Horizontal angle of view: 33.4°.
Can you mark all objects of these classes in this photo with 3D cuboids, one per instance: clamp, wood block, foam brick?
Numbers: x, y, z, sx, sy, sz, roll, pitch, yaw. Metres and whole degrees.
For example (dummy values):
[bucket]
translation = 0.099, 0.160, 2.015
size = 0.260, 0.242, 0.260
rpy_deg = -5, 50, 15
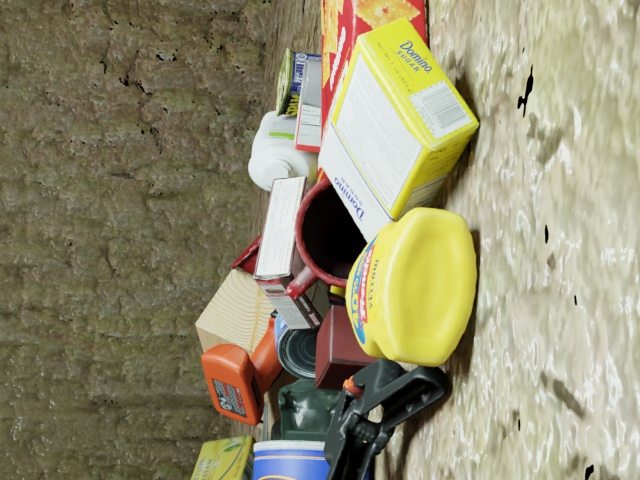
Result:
[clamp]
translation = 0.029, 0.148, 0.782
size = 0.164, 0.036, 0.210
rpy_deg = -59, 5, 1
[wood block]
translation = -0.078, 0.142, 1.311
size = 0.090, 0.090, 0.206
rpy_deg = -56, -22, -30
[foam brick]
translation = 0.028, 0.095, 0.923
size = 0.078, 0.053, 0.051
rpy_deg = 112, 161, -64

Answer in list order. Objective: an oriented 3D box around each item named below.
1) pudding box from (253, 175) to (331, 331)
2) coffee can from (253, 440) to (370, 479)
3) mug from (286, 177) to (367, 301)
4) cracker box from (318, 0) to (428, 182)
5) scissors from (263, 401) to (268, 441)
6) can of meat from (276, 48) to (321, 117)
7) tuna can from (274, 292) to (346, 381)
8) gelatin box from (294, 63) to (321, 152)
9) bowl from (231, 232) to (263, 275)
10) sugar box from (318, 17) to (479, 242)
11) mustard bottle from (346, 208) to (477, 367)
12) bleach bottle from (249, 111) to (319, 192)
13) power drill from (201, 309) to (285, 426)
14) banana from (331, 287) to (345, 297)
[pudding box]
translation = -0.019, 0.012, 0.964
size = 0.090, 0.039, 0.113
rpy_deg = 58, -149, -47
[coffee can]
translation = -0.009, 0.246, 0.907
size = 0.103, 0.102, 0.140
rpy_deg = 118, 156, -72
[mug]
translation = 0.016, 0.006, 0.878
size = 0.117, 0.093, 0.081
rpy_deg = -48, -3, -7
[cracker box]
translation = 0.041, -0.165, 0.924
size = 0.164, 0.072, 0.213
rpy_deg = 110, 162, -65
[scissors]
translation = -0.054, 0.231, 1.013
size = 0.096, 0.016, 0.202
rpy_deg = 86, -179, -59
[can of meat]
translation = -0.004, -0.176, 1.229
size = 0.102, 0.084, 0.057
rpy_deg = 123, 151, -75
[tuna can]
translation = 0.000, 0.093, 1.014
size = 0.034, 0.086, 0.086
rpy_deg = -98, 15, -55
[gelatin box]
translation = 0.014, -0.134, 1.100
size = 0.030, 0.073, 0.089
rpy_deg = -97, 14, -68
[bowl]
translation = -0.029, -0.006, 1.249
size = 0.162, 0.055, 0.162
rpy_deg = -44, 4, 4
[sugar box]
translation = 0.050, -0.068, 0.756
size = 0.093, 0.048, 0.176
rpy_deg = 60, 163, 15
[mustard bottle]
translation = 0.054, 0.035, 0.731
size = 0.192, 0.058, 0.096
rpy_deg = 149, 128, -82
[bleach bottle]
translation = -0.039, -0.097, 1.210
size = 0.250, 0.102, 0.068
rpy_deg = -63, -23, -74
[power drill]
translation = -0.050, 0.090, 1.141
size = 0.187, 0.057, 0.184
rpy_deg = -50, -37, -37
[banana]
translation = 0.009, 0.007, 1.090
size = 0.037, 0.070, 0.198
rpy_deg = 45, -123, -62
